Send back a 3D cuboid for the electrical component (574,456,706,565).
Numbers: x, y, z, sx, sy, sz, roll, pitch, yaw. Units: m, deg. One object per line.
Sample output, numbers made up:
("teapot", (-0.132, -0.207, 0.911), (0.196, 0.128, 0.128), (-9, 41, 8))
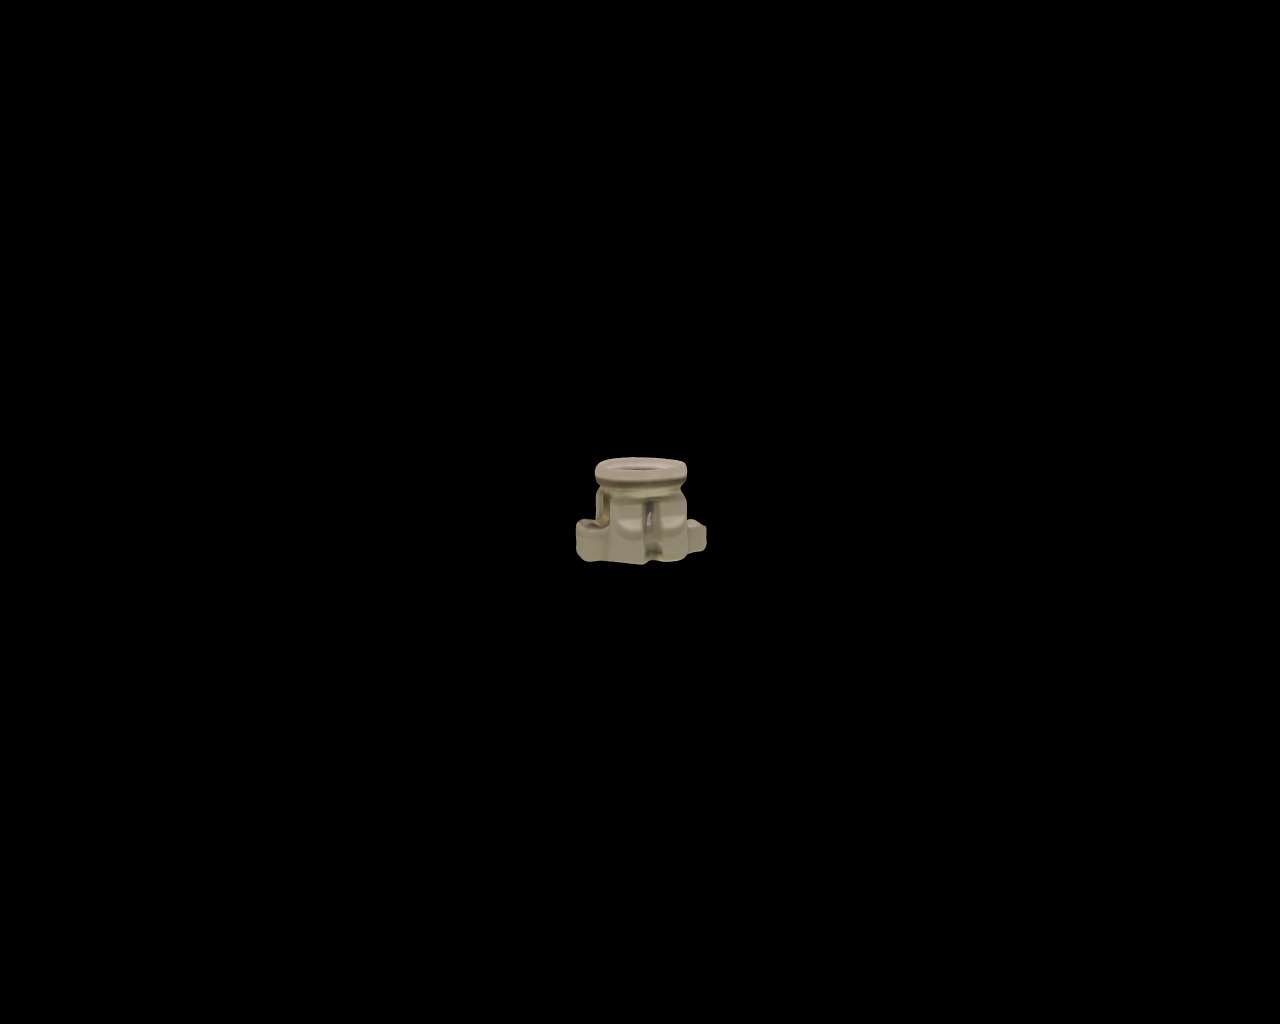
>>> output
("electrical component", (0.001, -0.003, 0.650), (0.078, 0.057, 0.058), (-3, 12, -16))
